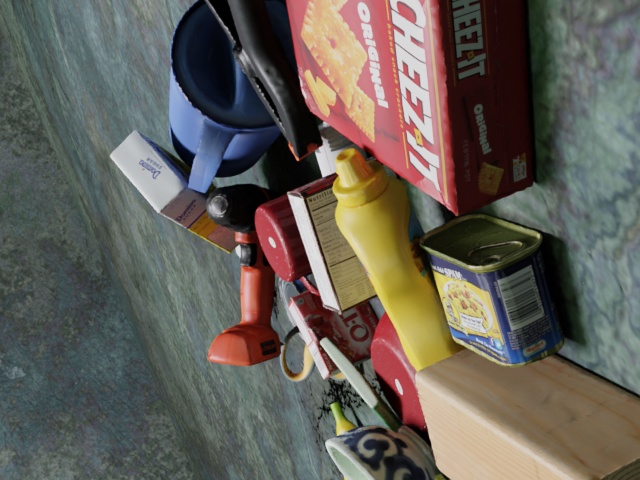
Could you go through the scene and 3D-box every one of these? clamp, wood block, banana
[{"bbox_3d":[-0.048,-0.153,0.852,0.210,0.036,0.165,61,173,-23],"label":"clamp"},{"bbox_3d":[0.160,0.146,0.733,0.206,0.090,0.091,28,137,63],"label":"wood block"},{"bbox_3d":[0.045,0.289,1.323,0.069,0.037,0.198,-107,8,-53],"label":"banana"}]

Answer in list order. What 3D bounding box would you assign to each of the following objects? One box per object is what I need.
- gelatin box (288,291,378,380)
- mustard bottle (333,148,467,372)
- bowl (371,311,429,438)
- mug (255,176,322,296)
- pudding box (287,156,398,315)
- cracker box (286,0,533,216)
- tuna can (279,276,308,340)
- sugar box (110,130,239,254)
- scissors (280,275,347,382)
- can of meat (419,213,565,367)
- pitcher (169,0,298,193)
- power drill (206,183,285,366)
[{"bbox_3d":[0.019,0.087,1.089,0.089,0.073,0.030,63,161,15],"label":"gelatin box"},{"bbox_3d":[0.059,0.011,0.819,0.096,0.058,0.191,-86,-28,-55],"label":"mustard bottle"},{"bbox_3d":[0.091,0.119,0.951,0.162,0.055,0.162,54,158,33],"label":"bowl"},{"bbox_3d":[-0.007,0.001,1.046,0.117,0.081,0.093,65,162,7],"label":"mug"},{"bbox_3d":[0.032,-0.005,0.915,0.039,0.090,0.113,20,131,66],"label":"pudding box"},{"bbox_3d":[0.052,-0.135,0.734,0.214,0.072,0.164,43,150,51],"label":"cracker box"},{"bbox_3d":[-0.014,0.074,1.231,0.086,0.033,0.086,55,158,34],"label":"tuna can"},{"bbox_3d":[-0.144,-0.049,1.141,0.093,0.048,0.176,47,-178,23],"label":"sugar box"},{"bbox_3d":[0.011,0.079,1.167,0.016,0.096,0.202,-69,-2,-62],"label":"scissors"},{"bbox_3d":[0.123,0.036,0.760,0.102,0.057,0.084,27,138,64],"label":"can of meat"},{"bbox_3d":[-0.090,-0.129,1.040,0.145,0.149,0.243,63,165,5],"label":"pitcher"},{"bbox_3d":[-0.076,0.035,1.119,0.184,0.057,0.188,2,-86,-72],"label":"power drill"}]
